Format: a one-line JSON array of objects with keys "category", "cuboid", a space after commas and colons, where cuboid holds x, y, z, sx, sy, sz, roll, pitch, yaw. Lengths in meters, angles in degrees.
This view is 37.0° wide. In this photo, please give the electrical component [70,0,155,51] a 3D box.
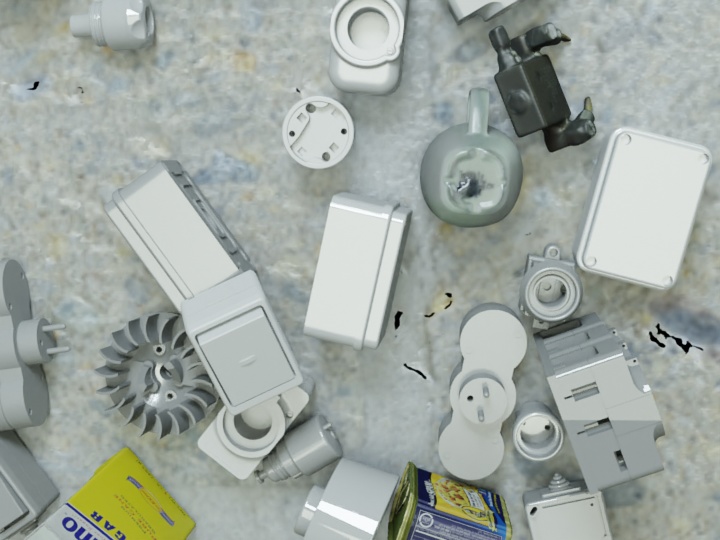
[{"category": "electrical component", "cuboid": [-0.195, -0.193, 0.841, 0.062, 0.043, 0.043, -3, 97, 6]}]

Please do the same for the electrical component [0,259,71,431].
[{"category": "electrical component", "cuboid": [-0.273, 0.060, 0.876, 0.074, 0.052, 0.138, -8, 97, 5]}]

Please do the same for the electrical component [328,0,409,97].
[{"category": "electrical component", "cuboid": [0.007, -0.182, 0.819, 0.054, 0.059, 0.095, 6, 98, 3]}]

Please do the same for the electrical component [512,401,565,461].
[{"category": "electrical component", "cuboid": [0.141, 0.127, 0.857, 0.040, 0.046, 0.040, 1, 97, 4]}]

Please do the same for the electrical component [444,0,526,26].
[{"category": "electrical component", "cuboid": [0.104, -0.225, 0.811, 0.089, 0.050, 0.055, -29, 94, 7]}]

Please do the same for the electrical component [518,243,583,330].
[{"category": "electrical component", "cuboid": [0.147, 0.015, 0.837, 0.048, 0.055, 0.066, 10, 98, 3]}]

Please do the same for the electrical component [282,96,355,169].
[{"category": "electrical component", "cuboid": [-0.030, -0.107, 0.838, 0.055, 0.047, 0.055, 1, 98, 4]}]

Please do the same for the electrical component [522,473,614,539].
[{"category": "electrical component", "cuboid": [0.168, 0.208, 0.862, 0.062, 0.061, 0.096, -13, 89, 6]}]

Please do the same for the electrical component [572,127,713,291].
[{"category": "electrical component", "cuboid": [0.214, -0.048, 0.823, 0.078, 0.057, 0.113, 14, 98, 2]}]

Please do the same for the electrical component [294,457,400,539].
[{"category": "electrical component", "cuboid": [-0.017, 0.201, 0.851, 0.060, 0.108, 0.108, 23, 99, 7]}]

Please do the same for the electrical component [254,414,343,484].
[{"category": "electrical component", "cuboid": [-0.051, 0.150, 0.878, 0.078, 0.040, 0.040, -31, 94, 8]}]

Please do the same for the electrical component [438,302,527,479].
[{"category": "electrical component", "cuboid": [0.096, 0.098, 0.843, 0.052, 0.073, 0.138, 11, 98, 3]}]

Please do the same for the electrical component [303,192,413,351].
[{"category": "electrical component", "cuboid": [0.000, 0.000, 0.835, 0.057, 0.078, 0.113, 13, 98, 5]}]

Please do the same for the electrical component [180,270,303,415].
[{"category": "electrical component", "cuboid": [-0.084, 0.061, 0.798, 0.062, 0.061, 0.096, -25, 117, -4]}]

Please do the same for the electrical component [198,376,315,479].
[{"category": "electrical component", "cuboid": [-0.083, 0.117, 0.868, 0.050, 0.055, 0.089, 38, 98, -1]}]

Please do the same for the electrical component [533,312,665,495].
[{"category": "electrical component", "cuboid": [0.177, 0.092, 0.797, 0.062, 0.150, 0.089, -20, 96, 8]}]

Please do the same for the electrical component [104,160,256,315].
[{"category": "electrical component", "cuboid": [-0.140, -0.025, 0.842, 0.057, 0.078, 0.113, -35, 94, 5]}]

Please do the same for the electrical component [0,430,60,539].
[{"category": "electrical component", "cuboid": [-0.301, 0.185, 0.890, 0.062, 0.061, 0.096, -35, 94, 8]}]
